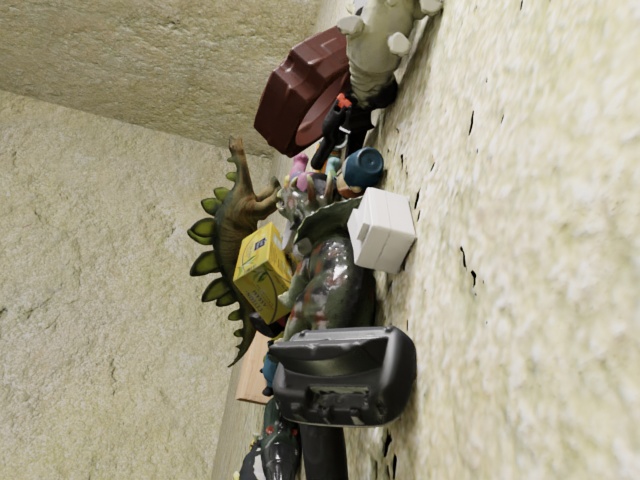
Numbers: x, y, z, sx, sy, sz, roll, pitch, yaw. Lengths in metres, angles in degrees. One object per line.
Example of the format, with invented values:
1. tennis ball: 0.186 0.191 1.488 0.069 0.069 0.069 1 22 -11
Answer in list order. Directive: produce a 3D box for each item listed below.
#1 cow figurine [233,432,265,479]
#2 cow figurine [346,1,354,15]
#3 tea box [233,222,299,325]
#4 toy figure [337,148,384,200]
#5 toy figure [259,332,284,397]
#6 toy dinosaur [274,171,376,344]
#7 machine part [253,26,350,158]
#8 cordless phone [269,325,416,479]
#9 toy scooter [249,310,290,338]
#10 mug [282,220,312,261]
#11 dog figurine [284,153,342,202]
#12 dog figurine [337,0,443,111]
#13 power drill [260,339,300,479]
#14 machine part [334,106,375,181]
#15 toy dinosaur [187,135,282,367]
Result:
1. cow figurine: -0.104 0.398 0.951 0.167 0.098 0.068 -109 27 -72
2. cow figurine: 0.077 -0.361 1.007 0.194 0.085 0.127 109 168 -50
3. tea box: -0.084 0.050 0.892 0.068 0.098 0.170 -32 18 11
4. toy figure: 0.058 -0.097 0.838 0.064 0.058 0.154 -40 -3 -17
5. toy figure: -0.066 0.211 1.039 0.089 0.082 0.180 -139 60 -77
6. toy dinosaur: 0.017 0.067 0.695 0.405 0.131 0.192 -100 24 -51
7. machine part: -0.010 -0.250 0.911 0.201 0.087 0.201 -41 -11 -35
8. cordless phone: 0.027 0.181 0.532 0.088 0.147 0.184 -3 -95 -57
9. toy scooter: -0.040 0.105 0.943 0.184 0.075 0.135 -17 29 54
10. mug: -0.002 -0.003 0.885 0.110 0.107 0.080 -93 19 -52
11. dog figurine: -0.015 -0.065 1.058 0.219 0.108 0.191 -92 19 -48
12. dog figurine: 0.096 -0.295 0.785 0.172 0.121 0.190 -54 -7 -7
13. power drill: -0.057 0.279 0.888 0.232 0.086 0.207 -122 31 -81
14. machine part: 0.057 -0.162 0.911 0.084 0.039 0.138 -33 -40 -54
15. toy dinosaur: -0.148 0.036 1.035 0.105 0.199 0.470 -117 19 -70
